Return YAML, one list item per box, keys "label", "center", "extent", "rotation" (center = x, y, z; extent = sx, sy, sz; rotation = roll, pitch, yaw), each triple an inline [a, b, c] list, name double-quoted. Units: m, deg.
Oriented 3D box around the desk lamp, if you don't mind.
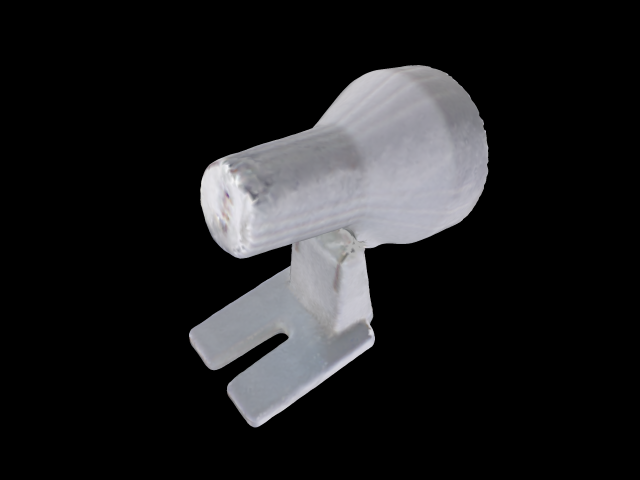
- label: "desk lamp"
  center: [0.004, 0.001, 0.400]
  extent: [0.204, 0.214, 0.117]
  rotation: [-33, 58, -23]
